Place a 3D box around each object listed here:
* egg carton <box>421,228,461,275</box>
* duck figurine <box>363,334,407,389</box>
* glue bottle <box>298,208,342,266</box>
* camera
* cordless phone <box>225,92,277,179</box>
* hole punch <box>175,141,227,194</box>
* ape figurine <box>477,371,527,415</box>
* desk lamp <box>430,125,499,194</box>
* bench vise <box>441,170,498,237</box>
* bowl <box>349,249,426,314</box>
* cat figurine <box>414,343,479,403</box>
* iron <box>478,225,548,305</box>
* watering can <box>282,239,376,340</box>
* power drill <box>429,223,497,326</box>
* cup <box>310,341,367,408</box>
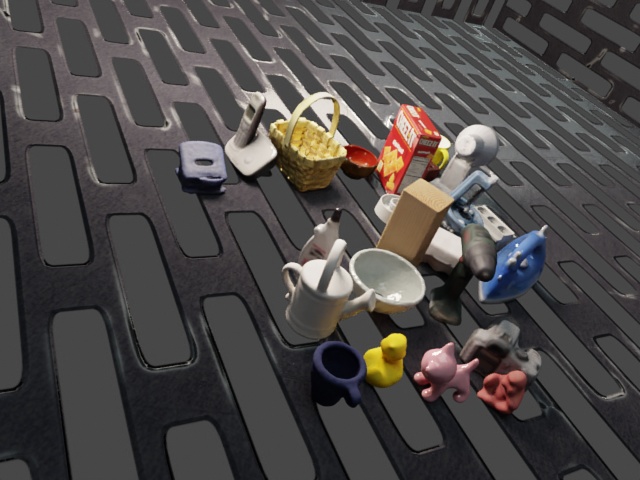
[{"bbox_3d":[0.298,0.031,1.366,0.150,0.069,0.107,27,36,8],"label":"egg carton"},{"bbox_3d":[0.123,0.209,1.030,0.077,0.086,0.105,34,37,17],"label":"duck figurine"},{"bbox_3d":[0.011,0.004,1.164,0.078,0.173,0.037,32,37,15],"label":"glue bottle"},{"bbox_3d":[0.375,0.212,1.144,0.143,0.101,0.137,33,37,16],"label":"camera"},{"bbox_3d":[-0.156,-0.256,1.405,0.094,0.185,0.147,-13,48,-38],"label":"cordless phone"},{"bbox_3d":[-0.268,-0.166,1.311,0.109,0.091,0.101,-2,42,-29],"label":"hole punch"},{"bbox_3d":[0.346,0.274,1.055,0.076,0.092,0.077,8,38,-18],"label":"ape figurine"},{"bbox_3d":[0.400,-0.213,1.611,0.117,0.213,0.204,35,38,18],"label":"desk lamp"},{"bbox_3d":[0.329,-0.091,1.410,0.207,0.220,0.121,22,36,1],"label":"bench vise"},{"bbox_3d":[0.129,0.098,1.187,0.167,0.075,0.167,14,36,-10],"label":"bowl"},{"bbox_3d":[0.227,0.233,1.025,0.128,0.118,0.067,4,39,-22],"label":"cat figurine"},{"bbox_3d":[0.468,0.053,1.362,0.118,0.141,0.259,37,39,21],"label":"iron"},{"bbox_3d":[0.017,0.084,1.046,0.173,0.194,0.101,13,36,-12],"label":"watering can"},{"bbox_3d":[0.303,0.074,1.193,0.075,0.208,0.229,21,36,-1],"label":"power drill"},{"bbox_3d":[0.027,0.238,0.935,0.092,0.095,0.117,-2,42,-29],"label":"cup"}]
